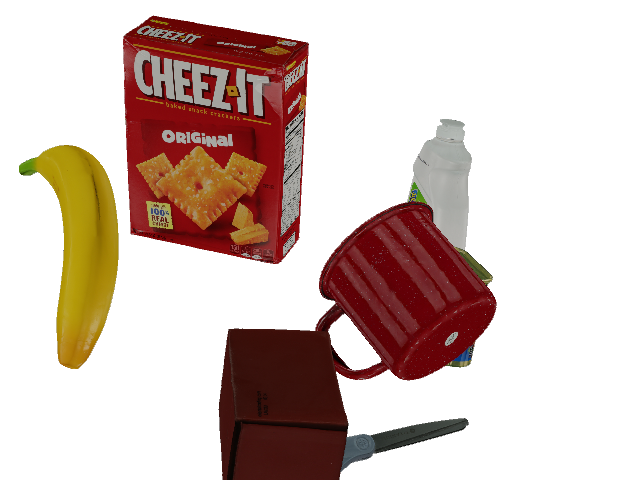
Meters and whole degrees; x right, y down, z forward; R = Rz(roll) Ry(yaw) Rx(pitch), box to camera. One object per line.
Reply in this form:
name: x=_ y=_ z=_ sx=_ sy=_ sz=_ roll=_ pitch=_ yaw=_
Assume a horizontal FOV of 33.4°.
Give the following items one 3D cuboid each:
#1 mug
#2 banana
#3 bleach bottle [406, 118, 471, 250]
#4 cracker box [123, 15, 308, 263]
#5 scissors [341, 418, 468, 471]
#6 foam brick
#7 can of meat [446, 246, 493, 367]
mug: x=0.050 y=0.043 z=0.691 sx=0.117 sy=0.081 sz=0.093 roll=-39 pitch=-26 yaw=1
banana: x=-0.166 y=-0.005 z=0.733 sx=0.037 sy=0.198 sz=0.070 roll=18 pitch=-55 yaw=-37
bleach bottle: x=0.129 y=-0.009 z=1.198 sx=0.068 sy=0.251 sz=0.103 roll=1 pitch=20 yaw=-23
cracker box: x=-0.102 y=-0.093 z=1.031 sx=0.164 sy=0.214 sz=0.072 roll=12 pitch=32 yaw=14
scissors: x=0.027 y=0.180 z=0.839 sx=0.201 sy=0.096 sz=0.016 roll=2 pitch=-42 yaw=-9
foam brick: x=-0.020 y=0.084 z=0.507 sx=0.053 sy=0.051 sz=0.078 roll=4 pitch=27 yaw=-8
can of meat: x=0.109 y=0.057 z=0.961 sx=0.057 sy=0.084 sz=0.102 roll=6 pitch=16 yaw=-14
